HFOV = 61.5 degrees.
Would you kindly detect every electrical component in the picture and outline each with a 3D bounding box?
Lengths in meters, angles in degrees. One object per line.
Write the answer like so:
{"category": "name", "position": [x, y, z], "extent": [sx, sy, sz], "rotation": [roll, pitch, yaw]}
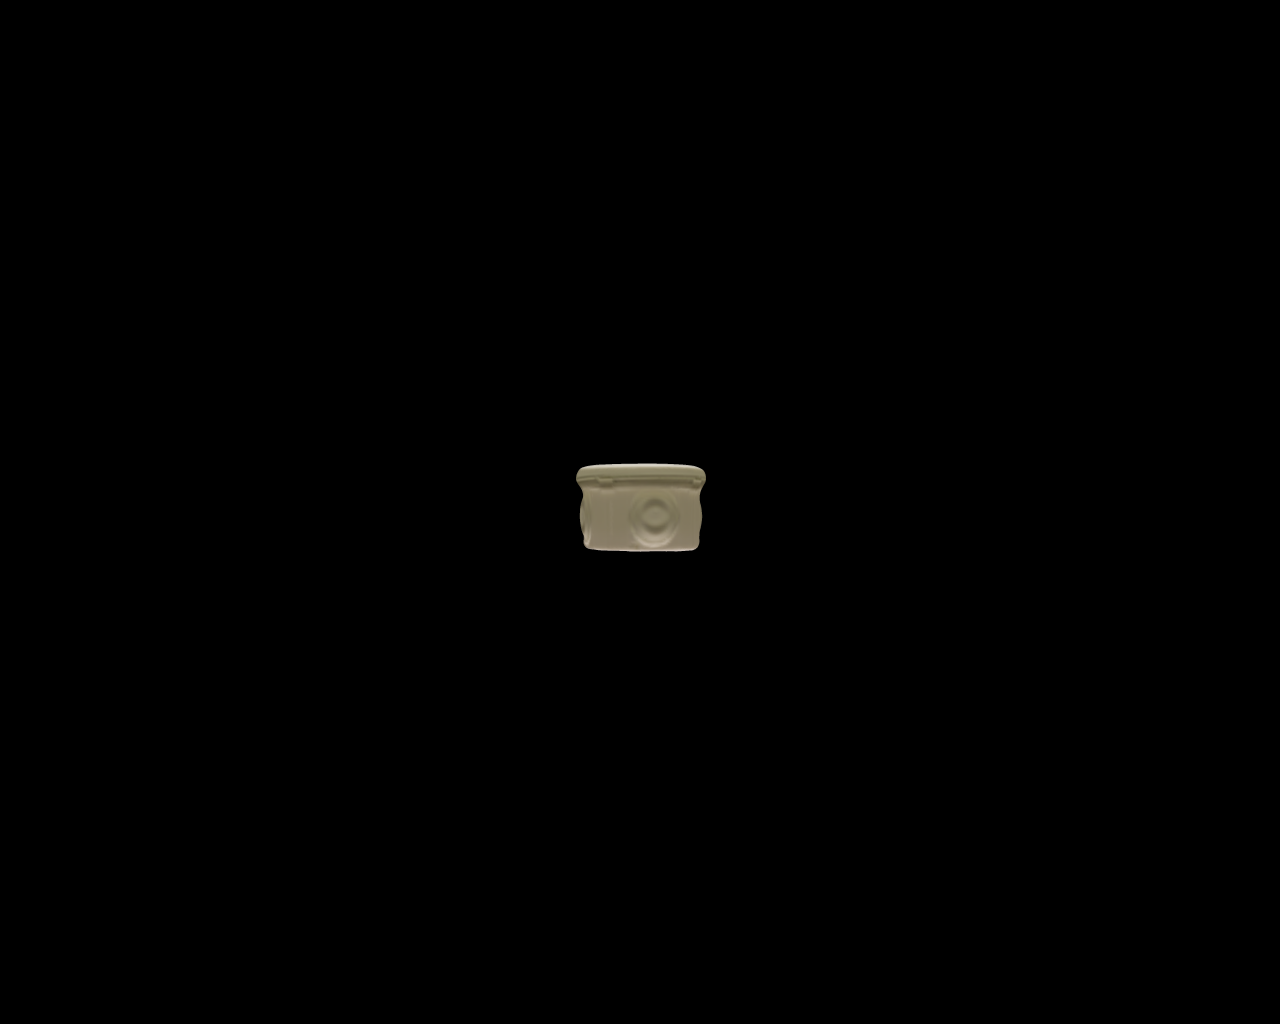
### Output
{"category": "electrical component", "position": [0.001, -0.003, 0.650], "extent": [0.080, 0.051, 0.080], "rotation": [0, 0, 0]}
